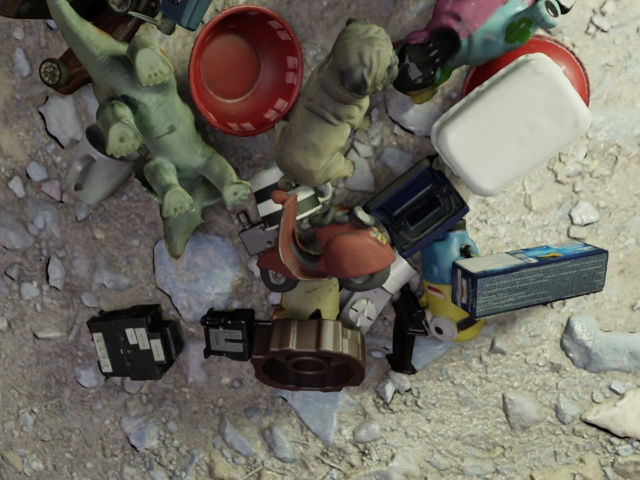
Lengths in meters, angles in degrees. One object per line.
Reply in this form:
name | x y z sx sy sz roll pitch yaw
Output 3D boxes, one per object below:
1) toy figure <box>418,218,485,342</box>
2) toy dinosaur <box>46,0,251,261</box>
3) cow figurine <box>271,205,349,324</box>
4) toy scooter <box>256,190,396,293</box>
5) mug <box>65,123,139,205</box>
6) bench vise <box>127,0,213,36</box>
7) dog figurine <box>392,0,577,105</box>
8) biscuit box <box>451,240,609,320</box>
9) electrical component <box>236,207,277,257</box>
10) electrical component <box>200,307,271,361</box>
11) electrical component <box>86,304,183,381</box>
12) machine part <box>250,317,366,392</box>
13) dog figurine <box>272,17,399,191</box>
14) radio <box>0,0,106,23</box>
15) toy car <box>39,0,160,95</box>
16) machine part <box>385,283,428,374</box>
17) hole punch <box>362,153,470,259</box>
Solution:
toy figure | 0.186 0.057 0.744 0.089 0.082 0.180 -4 102 -2
toy dinosaur | -0.204 -0.144 0.645 0.131 0.192 0.404 -33 134 -15
cow figurine | 0.009 0.043 0.767 0.127 0.085 0.194 14 112 3
toy scooter | -0.001 -0.002 0.671 0.184 0.075 0.135 -4 111 19
mug | -0.321 -0.097 0.771 0.081 0.109 0.107 35 123 -8
bench vise | -0.122 -0.343 0.626 0.224 0.129 0.240 40 110 22
dog figurine | 0.175 -0.254 0.642 0.108 0.191 0.219 50 142 -11
biscuit box | 0.272 0.048 0.695 0.203 0.059 0.062 -8 108 -16
electrical component | -0.084 -0.006 0.800 0.063 0.021 0.094 -21 102 15
electrical component | -0.123 0.149 0.843 0.119 0.048 0.074 5 109 9
electrical component | -0.295 0.167 0.872 0.134 0.058 0.114 -4 108 10
machine part | -0.015 0.169 0.783 0.179 0.056 0.179 3 146 2
dog figurine | 0.008 -0.147 0.628 0.121 0.190 0.172 21 80 -3
radio | -0.338 -0.328 0.632 0.131 0.230 0.073 42 111 -8
toy car | -0.288 -0.266 0.717 0.202 0.089 0.053 -36 98 16
machine part | 0.126 0.138 0.787 0.039 0.084 0.138 -7 123 -16
hole punch | 0.125 -0.046 0.702 0.142 0.116 0.092 -41 91 16
